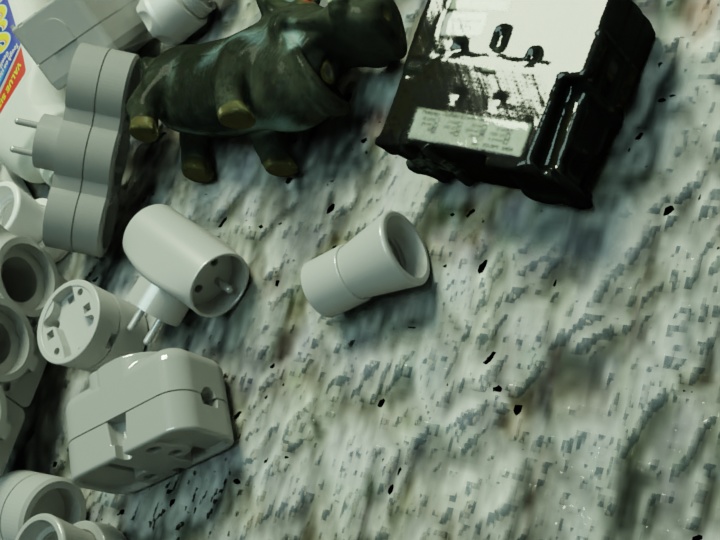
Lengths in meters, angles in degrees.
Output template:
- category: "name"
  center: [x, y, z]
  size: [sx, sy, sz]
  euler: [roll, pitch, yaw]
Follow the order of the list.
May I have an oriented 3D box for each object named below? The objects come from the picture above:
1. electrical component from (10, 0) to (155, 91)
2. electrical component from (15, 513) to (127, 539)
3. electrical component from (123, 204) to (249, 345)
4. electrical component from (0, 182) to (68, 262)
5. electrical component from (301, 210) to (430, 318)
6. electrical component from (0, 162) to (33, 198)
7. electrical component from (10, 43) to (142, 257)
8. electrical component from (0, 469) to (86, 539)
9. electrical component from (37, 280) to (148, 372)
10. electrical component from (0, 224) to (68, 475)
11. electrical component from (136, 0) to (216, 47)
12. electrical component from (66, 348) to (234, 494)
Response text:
- category: "electrical component"
  center: [-0.190, -0.175, 0.771]
  size: [0.062, 0.061, 0.096]
  euler: [-26, 19, 26]
- category: "electrical component"
  center: [-0.170, 0.170, 0.635]
  size: [0.045, 0.055, 0.045]
  euler: [-13, 65, 30]
- category: "electrical component"
  center: [-0.119, 0.009, 0.670]
  size: [0.077, 0.043, 0.079]
  euler: [33, 92, 39]
- category: "electrical component"
  center: [-0.235, -0.032, 0.760]
  size: [0.045, 0.055, 0.045]
  euler: [-13, 65, 30]
- category: "electrical component"
  center: [0.000, 0.000, 0.594]
  size: [0.065, 0.044, 0.044]
  euler: [-26, 59, 30]
- category: "electrical component"
  center: [-0.340, -0.021, 0.825]
  size: [0.186, 0.060, 0.105]
  euler: [-47, 53, 10]
- category: "electrical component"
  center: [-0.195, -0.082, 0.717]
  size: [0.074, 0.052, 0.138]
  euler: [12, 98, -4]
- category: "electrical component"
  center: [-0.224, 0.193, 0.666]
  size: [0.074, 0.052, 0.138]
  euler: [1, 73, 35]
- category: "electrical component"
  center: [-0.171, 0.039, 0.692]
  size: [0.055, 0.047, 0.055]
  euler: [-13, 65, 30]
- category: "electrical component"
  center: [-0.252, 0.050, 0.692]
  size: [0.062, 0.089, 0.150]
  euler: [-14, 46, 30]
- category: "electrical component"
  center: [-0.121, -0.189, 0.750]
  size: [0.062, 0.043, 0.043]
  euler: [-32, 57, 20]
- category: "electrical component"
  center: [-0.126, 0.087, 0.638]
  size: [0.095, 0.054, 0.059]
  euler: [-28, 58, 24]
